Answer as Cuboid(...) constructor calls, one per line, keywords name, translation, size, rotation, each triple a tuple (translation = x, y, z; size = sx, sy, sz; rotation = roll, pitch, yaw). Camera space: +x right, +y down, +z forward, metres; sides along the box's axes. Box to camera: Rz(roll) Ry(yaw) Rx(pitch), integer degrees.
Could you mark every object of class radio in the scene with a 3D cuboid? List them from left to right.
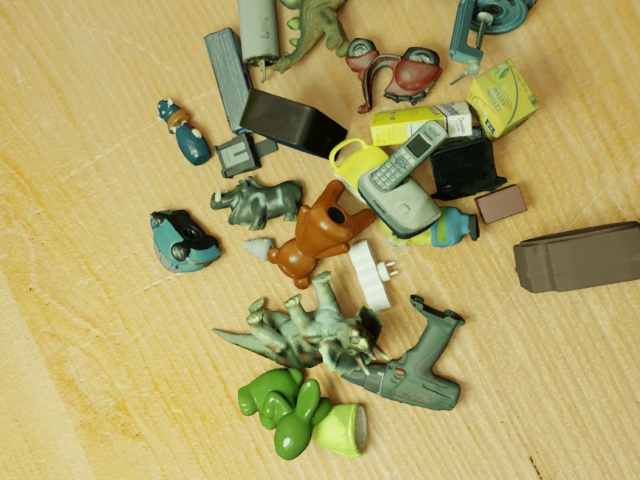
Cuboid(name="radio", translation=(-0.044, -0.203, 0.973), size=(0.131, 0.229, 0.073), rotation=(22, 96, 15))

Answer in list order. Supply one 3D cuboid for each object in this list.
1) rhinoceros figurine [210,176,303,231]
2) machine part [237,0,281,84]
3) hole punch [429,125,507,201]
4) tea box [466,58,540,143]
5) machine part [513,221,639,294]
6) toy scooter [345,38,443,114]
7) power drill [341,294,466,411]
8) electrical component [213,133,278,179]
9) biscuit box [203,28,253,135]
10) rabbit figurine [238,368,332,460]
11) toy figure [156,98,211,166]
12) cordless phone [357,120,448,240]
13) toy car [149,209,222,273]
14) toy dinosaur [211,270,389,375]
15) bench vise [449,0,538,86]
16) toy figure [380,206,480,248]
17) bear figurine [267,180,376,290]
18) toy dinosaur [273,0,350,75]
Cuboid(name="rhinoceros figurine", translation=(-0.126, -0.074, 1.073), size=(0.190, 0.073, 0.112), rotation=(-6, 93, 12))
Cuboid(name="machine part", translation=(-0.121, -0.433, 1.053), size=(0.079, 0.079, 0.243), rotation=(-4, 91, 12))
Cuboid(name="hole punch", translation=(0.260, -0.143, 0.991), size=(0.142, 0.092, 0.115), rotation=(-14, 123, 8))
Cuboid(name="tea box", translation=(0.309, -0.234, 0.925), size=(0.068, 0.169, 0.098), rotation=(-30, 84, 10))
Cuboid(name="machine part", translation=(0.435, 0.026, 0.894), size=(0.202, 0.201, 0.087), rotation=(-10, 88, 12))
Cuboid(name="toy scooter", translation=(0.131, -0.297, 1.009), size=(0.184, 0.075, 0.135), rotation=(13, 100, 11))
Cuboid(name="power drill", translation=(0.169, 0.212, 1.022), size=(0.232, 0.086, 0.207), rotation=(21, 92, 11))
Cuboid(name="electrical component", translation=(-0.148, -0.174, 1.086), size=(0.119, 0.048, 0.074), rotation=(-15, 90, 14))
Cuboid(name="biscuit box", translation=(-0.171, -0.313, 1.078), size=(0.063, 0.059, 0.202), rotation=(-16, 89, 10))
Cuboid(name="rabbit figurine", translation=(-0.055, 0.336, 1.029), size=(0.159, 0.170, 0.121), rotation=(-31, 129, -2))
Cuboid(name="toy figure", translation=(-0.283, -0.224, 1.108), size=(0.064, 0.058, 0.154), rotation=(-34, 81, 6))
Cuboid(name="cordless phone", translation=(0.170, -0.103, 0.926), size=(0.184, 0.088, 0.147), rotation=(-46, 65, 14))
Cuboid(name="toy car", translation=(-0.290, 0.014, 1.099), size=(0.162, 0.109, 0.103), rotation=(42, 117, 16))
Cuboid(name="toy dinosaur", translation=(-0.035, 0.188, 1.031), size=(0.405, 0.131, 0.192), rotation=(-24, 100, 43))
Cuboid(name="bench vise", translation=(0.265, -0.403, 0.943), size=(0.224, 0.129, 0.240), rotation=(16, 77, -8))
Cuboid(name="toy figure", translation=(0.203, -0.029, 1.004), size=(0.180, 0.082, 0.089), rotation=(-3, 73, 19))
Cuboid(name="bear figurine", translation=(-0.005, -0.001, 1.035), size=(0.120, 0.132, 0.195), rotation=(42, 136, 2))
Cuboid(name="toy dinosaur", translation=(0.045, -0.514, 1.004), size=(0.199, 0.105, 0.471), rotation=(38, 95, 11))
